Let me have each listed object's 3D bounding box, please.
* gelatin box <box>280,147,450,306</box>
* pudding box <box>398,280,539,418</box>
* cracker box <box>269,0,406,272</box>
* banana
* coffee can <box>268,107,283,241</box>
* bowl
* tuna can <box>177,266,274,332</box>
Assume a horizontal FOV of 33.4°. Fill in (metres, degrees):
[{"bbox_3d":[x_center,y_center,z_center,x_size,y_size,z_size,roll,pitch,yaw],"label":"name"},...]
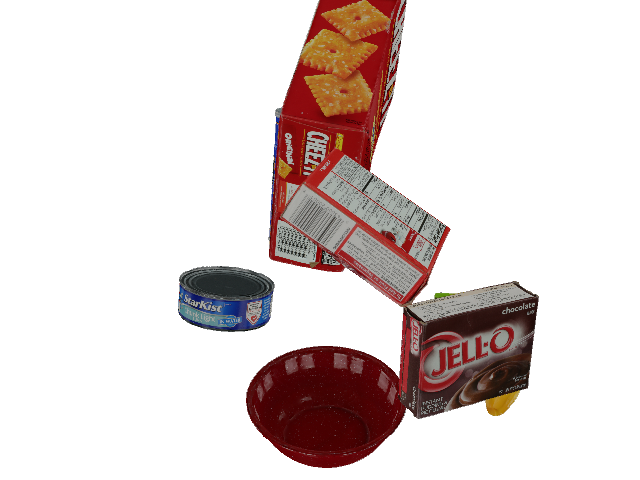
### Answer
[{"bbox_3d":[0.028,-0.009,0.618,0.089,0.030,0.073,36,26,0],"label":"gelatin box"},{"bbox_3d":[0.120,0.088,0.874,0.113,0.090,0.039,-12,29,-25],"label":"pudding box"},{"bbox_3d":[0.018,-0.106,0.872,0.072,0.213,0.164,12,-41,5],"label":"cracker box"},{"bbox_3d":[0.183,0.112,1.142,0.069,0.037,0.198,-24,35,3],"label":"banana"},{"bbox_3d":[-0.001,-0.066,1.133,0.103,0.140,0.103,4,12,-1],"label":"coffee can"},{"bbox_3d":[0.006,0.178,1.084,0.162,0.055,0.162,-1,34,0],"label":"bowl"},{"bbox_3d":[-0.086,0.052,0.961,0.086,0.034,0.086,6,16,-2],"label":"tuna can"}]
